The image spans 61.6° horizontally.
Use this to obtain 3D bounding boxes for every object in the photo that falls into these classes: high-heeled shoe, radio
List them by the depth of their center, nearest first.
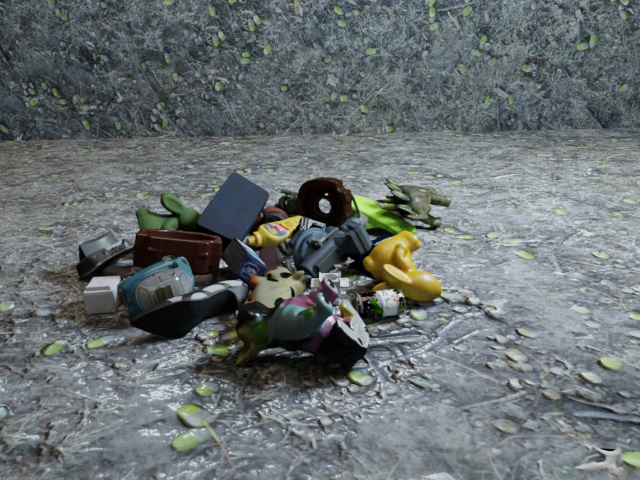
[{"bbox_3d":[-0.264,0.125,1.109,0.249,0.086,0.145,-1,22,-23],"label":"high-heeled shoe"},{"bbox_3d":[-0.242,-0.073,1.489,0.131,0.073,0.229,28,50,-3],"label":"radio"}]

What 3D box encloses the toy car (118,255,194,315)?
[{"bbox_3d":[-0.334,0.101,1.131,0.162,0.109,0.103,-19,17,-30],"label":"toy car"}]

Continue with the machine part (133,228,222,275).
[{"bbox_3d":[-0.342,0.028,1.299,0.201,0.087,0.201,6,4,-14],"label":"machine part"}]

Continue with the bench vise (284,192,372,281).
[{"bbox_3d":[0.003,0.003,1.309,0.241,0.128,0.223,10,58,52],"label":"bench vise"}]

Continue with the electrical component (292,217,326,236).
[{"bbox_3d":[-0.025,-0.028,1.433,0.075,0.119,0.048,15,57,-12],"label":"electrical component"}]

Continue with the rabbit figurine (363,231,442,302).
[{"bbox_3d":[0.188,0.072,1.183,0.162,0.121,0.173,-10,40,-40],"label":"rabbit figurine"}]

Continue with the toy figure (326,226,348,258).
[{"bbox_3d":[0.054,0.009,1.432,0.057,0.064,0.155,31,8,-31],"label":"toy figure"}]

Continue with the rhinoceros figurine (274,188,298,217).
[{"bbox_3d":[-0.083,-0.111,1.706,0.112,0.073,0.190,28,7,6],"label":"rhinoceros figurine"}]

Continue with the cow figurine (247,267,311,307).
[{"bbox_3d":[-0.086,0.116,1.108,0.127,0.085,0.195,11,27,-6],"label":"cow figurine"}]

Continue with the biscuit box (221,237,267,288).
[{"bbox_3d":[-0.182,0.050,1.265,0.059,0.063,0.203,37,-2,-20],"label":"biscuit box"}]

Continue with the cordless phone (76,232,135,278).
[{"bbox_3d":[-0.494,0.058,1.340,0.184,0.088,0.146,18,26,18],"label":"cordless phone"}]

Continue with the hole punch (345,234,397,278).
[{"bbox_3d":[0.140,0.030,1.332,0.142,0.092,0.116,-22,25,-36],"label":"hole punch"}]

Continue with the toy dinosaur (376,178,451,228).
[{"bbox_3d":[0.275,-0.106,1.589,0.199,0.105,0.471,13,12,-6],"label":"toy dinosaur"}]

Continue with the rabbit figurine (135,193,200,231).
[{"bbox_3d":[-0.410,-0.051,1.480,0.170,0.159,0.121,-16,14,-18],"label":"rabbit figurine"}]

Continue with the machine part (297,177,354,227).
[{"bbox_3d":[0.016,-0.102,1.578,0.180,0.179,0.056,8,19,23],"label":"machine part"}]

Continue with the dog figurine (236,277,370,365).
[{"bbox_3d":[-0.045,0.172,0.962,0.219,0.191,0.108,-32,15,20],"label":"dog figurine"}]

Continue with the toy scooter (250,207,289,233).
[{"bbox_3d":[-0.181,-0.066,1.629,0.184,0.075,0.135,-5,19,4],"label":"toy scooter"}]

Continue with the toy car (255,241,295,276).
[{"bbox_3d":[-0.116,0.061,1.312,0.089,0.053,0.202,-24,21,-2],"label":"toy car"}]
